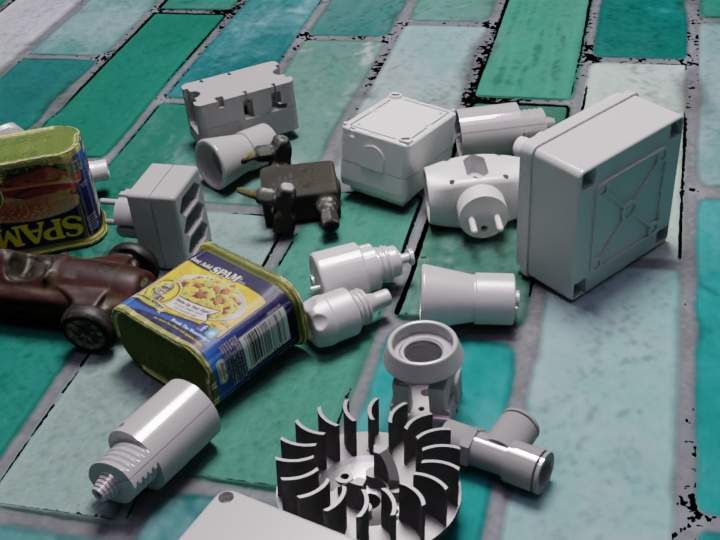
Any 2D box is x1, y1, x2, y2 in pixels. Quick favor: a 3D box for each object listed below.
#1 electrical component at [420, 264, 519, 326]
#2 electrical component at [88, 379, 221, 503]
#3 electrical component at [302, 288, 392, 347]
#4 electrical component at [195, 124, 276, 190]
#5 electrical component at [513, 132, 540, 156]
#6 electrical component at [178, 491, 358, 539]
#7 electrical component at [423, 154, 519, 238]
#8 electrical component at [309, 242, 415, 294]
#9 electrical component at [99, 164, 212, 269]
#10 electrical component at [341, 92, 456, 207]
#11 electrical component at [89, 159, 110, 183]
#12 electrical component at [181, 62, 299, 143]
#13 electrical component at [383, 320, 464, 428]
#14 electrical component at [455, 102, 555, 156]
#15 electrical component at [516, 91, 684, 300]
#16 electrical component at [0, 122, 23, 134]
[{"bbox_3d":[0.073,0.019,0.717,0.065,0.044,0.044,1,36,2],"label":"electrical component"},{"bbox_3d":[-0.123,0.104,0.625,0.043,0.043,0.081,18,42,30],"label":"electrical component"},{"bbox_3d":[-0.007,0.028,0.722,0.061,0.035,0.035,-20,38,-22],"label":"electrical component"},{"bbox_3d":[-0.100,-0.099,0.907,0.065,0.044,0.044,-26,40,-33],"label":"electrical component"},{"bbox_3d":[0.152,-0.090,0.854,0.062,0.043,0.043,23,45,36],"label":"electrical component"},{"bbox_3d":[-0.039,0.164,0.517,0.113,0.057,0.078,15,41,27],"label":"electrical component"},{"bbox_3d":[0.090,-0.050,0.807,0.077,0.043,0.079,-6,35,0],"label":"electrical component"},{"bbox_3d":[0.000,0.000,0.754,0.078,0.040,0.040,-15,36,-11],"label":"electrical component"},{"bbox_3d":[-0.161,-0.042,0.815,0.077,0.065,0.047,5,37,15],"label":"electrical component"},{"bbox_3d":[0.034,-0.099,0.873,0.062,0.061,0.096,21,36,25],"label":"electrical component"},{"bbox_3d":[-0.241,-0.078,0.898,0.062,0.043,0.043,-12,36,-10],"label":"electrical component"},{"bbox_3d":[-0.105,-0.140,0.952,0.089,0.055,0.050,-18,38,-17],"label":"electrical component"},{"bbox_3d":[0.039,0.064,0.646,0.048,0.055,0.066,4,37,14],"label":"electrical component"},{"bbox_3d":[0.122,-0.117,0.895,0.081,0.043,0.043,-7,36,-1],"label":"electrical component"},{"bbox_3d":[0.165,-0.052,0.744,0.109,0.108,0.056,-29,44,-28],"label":"electrical component"},{"bbox_3d":[-0.301,-0.101,0.937,0.043,0.043,0.081,-29,41,-29],"label":"electrical component"}]
